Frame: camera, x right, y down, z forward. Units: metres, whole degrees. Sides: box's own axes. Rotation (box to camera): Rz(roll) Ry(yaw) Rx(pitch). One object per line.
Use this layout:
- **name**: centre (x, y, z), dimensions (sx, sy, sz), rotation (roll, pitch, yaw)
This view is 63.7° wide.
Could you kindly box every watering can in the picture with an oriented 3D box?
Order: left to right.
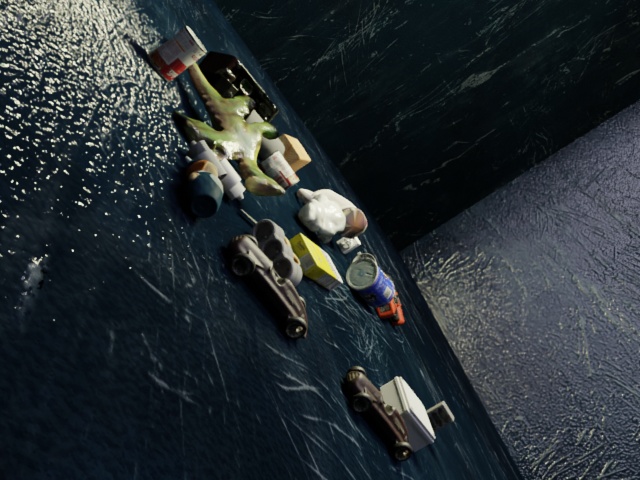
- **watering can**: centre (0.068, -0.088, 1.694), dimensions (0.227, 0.103, 0.345), rotation (38, 13, 37)

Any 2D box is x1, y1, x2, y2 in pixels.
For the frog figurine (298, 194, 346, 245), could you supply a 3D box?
- **frog figurine**: centre (0.004, -0.074, 1.463), dimensions (0.156, 0.122, 0.140), rotation (62, 19, -60)

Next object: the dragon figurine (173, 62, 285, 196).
- **dragon figurine**: centre (-0.210, -0.241, 1.072), dimensions (0.411, 0.121, 0.245), rotation (48, 18, 4)
